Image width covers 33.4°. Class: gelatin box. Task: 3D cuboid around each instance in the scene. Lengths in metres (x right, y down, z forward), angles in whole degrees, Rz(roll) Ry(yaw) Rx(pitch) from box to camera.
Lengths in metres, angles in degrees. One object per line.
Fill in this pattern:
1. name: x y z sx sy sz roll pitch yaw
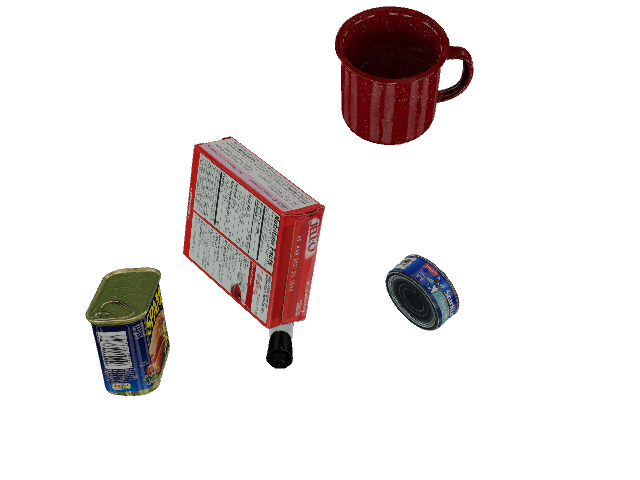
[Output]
1. gelatin box: -0.038 -0.005 0.589 0.030 0.073 0.089 -17 39 -37

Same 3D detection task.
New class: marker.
1. marker: -0.029 0.053 0.797 0.020 0.020 0.121 0 34 1

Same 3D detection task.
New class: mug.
1. mug: 0.070 -0.137 0.896 0.117 0.093 0.081 -8 -38 -5

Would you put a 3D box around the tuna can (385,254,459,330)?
1. tuna can: 0.115 0.060 1.215 0.033 0.086 0.086 -38 18 -25

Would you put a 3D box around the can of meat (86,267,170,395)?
1. can of meat: -0.178 0.086 1.007 0.057 0.084 0.102 -4 25 4
